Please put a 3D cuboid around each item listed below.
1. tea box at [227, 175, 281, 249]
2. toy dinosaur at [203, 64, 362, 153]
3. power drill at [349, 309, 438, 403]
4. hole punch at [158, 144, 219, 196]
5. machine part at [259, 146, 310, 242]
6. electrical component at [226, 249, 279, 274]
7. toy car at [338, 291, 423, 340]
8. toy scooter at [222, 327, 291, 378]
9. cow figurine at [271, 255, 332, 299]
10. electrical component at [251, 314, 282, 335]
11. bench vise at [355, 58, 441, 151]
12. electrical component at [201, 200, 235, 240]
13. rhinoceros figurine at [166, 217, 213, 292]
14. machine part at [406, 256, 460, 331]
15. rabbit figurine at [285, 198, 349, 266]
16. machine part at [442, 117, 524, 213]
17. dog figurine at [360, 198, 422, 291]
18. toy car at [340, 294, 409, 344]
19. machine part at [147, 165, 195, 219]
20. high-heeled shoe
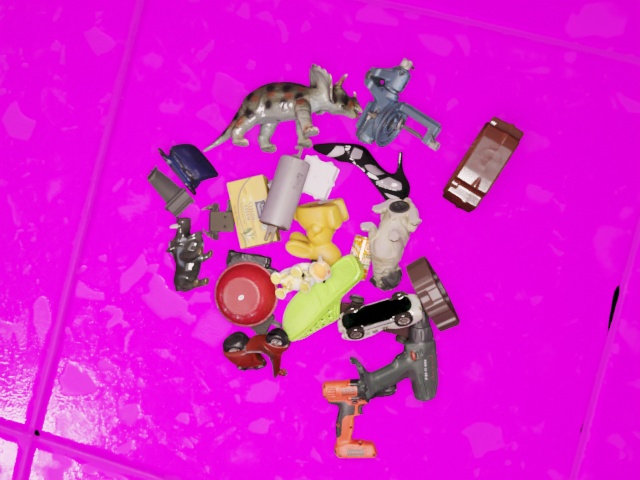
[{"bbox_3d":[-0.164,-0.069,1.345,0.098,0.068,0.169,-14,87,6],"label":"tea box"},{"bbox_3d":[-0.104,-0.323,1.323,0.405,0.131,0.192,-2,77,10],"label":"toy dinosaur"},{"bbox_3d":[0.177,0.278,1.260,0.207,0.086,0.231,-17,97,-16],"label":"power drill"},{"bbox_3d":[-0.324,-0.183,1.344,0.092,0.116,0.142,-37,86,-4],"label":"hole punch"},{"bbox_3d":[-0.083,-0.110,1.276,0.079,0.079,0.243,19,84,6],"label":"machine part"},{"bbox_3d":[-0.174,0.089,1.350,0.134,0.058,0.114,10,92,6],"label":"electrical component"},{"bbox_3d":[0.136,0.176,1.237,0.202,0.056,0.073,-19,48,14],"label":"toy car"},{"bbox_3d":[-0.148,0.289,1.334,0.184,0.075,0.135,-11,116,19],"label":"toy scooter"},{"bbox_3d":[-0.029,0.083,1.277,0.167,0.098,0.068,-18,95,35],"label":"cow figurine"},{"bbox_3d":[-0.145,0.210,1.362,0.094,0.021,0.063,30,93,6],"label":"electrical component"},{"bbox_3d":[0.198,-0.301,1.273,0.241,0.128,0.223,40,101,23],"label":"bench vise"},{"bbox_3d":[-0.259,-0.050,1.369,0.078,0.045,0.102,-5,92,-22],"label":"electrical component"},{"bbox_3d":[-0.335,0.038,1.364,0.112,0.073,0.190,0,91,17],"label":"rhinoceros figurine"},{"bbox_3d":[0.259,0.124,1.242,0.056,0.179,0.179,-29,87,12],"label":"machine part"},{"bbox_3d":[-0.003,-0.004,1.308,0.162,0.122,0.173,-12,107,9],"label":"rabbit figurine"},{"bbox_3d":[0.363,-0.168,1.223,0.087,0.201,0.201,34,93,8],"label":"machine part"},{"bbox_3d":[0.179,0.012,1.296,0.172,0.190,0.121,-37,49,-25],"label":"dog figurine"},{"bbox_3d":[0.145,0.192,1.317,0.202,0.053,0.089,13,101,2],"label":"toy car"},{"bbox_3d":[-0.392,-0.126,1.385,0.084,0.039,0.139,-42,87,9],"label":"machine part"},{"bbox_3d":[0.099,-0.158,1.314,0.249,0.086,0.145,8,103,6],"label":"high-heeled shoe"}]
